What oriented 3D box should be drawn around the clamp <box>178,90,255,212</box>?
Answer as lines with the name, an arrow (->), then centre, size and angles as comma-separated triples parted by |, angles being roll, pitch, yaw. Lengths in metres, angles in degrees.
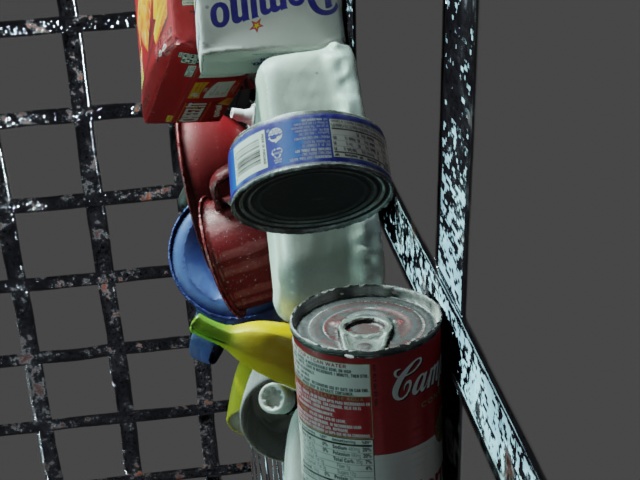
clamp -> -0.071, -0.137, 1.076 | 0.164, 0.036, 0.210 | -44, -20, -50

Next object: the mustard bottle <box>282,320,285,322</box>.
mustard bottle -> -0.057, 0.145, 1.275 | 0.096, 0.058, 0.191 | 94, 168, -50

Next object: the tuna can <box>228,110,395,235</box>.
tuna can -> -0.005, -0.034, 0.561 | 0.086, 0.086, 0.034 | 100, 164, -68

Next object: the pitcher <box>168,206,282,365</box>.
pitcher -> -0.087, 0.045, 1.129 | 0.243, 0.149, 0.145 | 97, 147, -77

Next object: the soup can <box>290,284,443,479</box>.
soup can -> 0.023, 0.080, 0.491 | 0.068, 0.068, 0.102 | -111, 17, -68

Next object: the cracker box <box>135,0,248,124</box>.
cracker box -> -0.100, -0.211, 0.790 | 0.164, 0.072, 0.214 | 144, 120, -70

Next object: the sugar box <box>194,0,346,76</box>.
sugar box -> -0.040, -0.197, 0.688 | 0.048, 0.093, 0.176 | 118, 145, -75

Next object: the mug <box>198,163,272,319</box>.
mug -> -0.037, -0.009, 0.759 | 0.093, 0.081, 0.117 | -95, -15, -58

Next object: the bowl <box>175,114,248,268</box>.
bowl -> -0.080, -0.048, 0.942 | 0.162, 0.055, 0.162 | -12, -90, -86

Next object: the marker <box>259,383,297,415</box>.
marker -> -0.007, 0.107, 0.700 | 0.121, 0.020, 0.020 | 28, -128, -66

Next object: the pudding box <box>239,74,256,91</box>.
pudding box -> -0.066, -0.189, 0.942 | 0.089, 0.039, 0.113 | -20, -70, -53

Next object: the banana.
banana -> -0.007, 0.072, 0.689 | 0.037, 0.070, 0.197 | -56, -25, 3

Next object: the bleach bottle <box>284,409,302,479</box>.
bleach bottle -> 0.009, 0.179, 0.720 | 0.251, 0.068, 0.102 | 96, 173, -68
